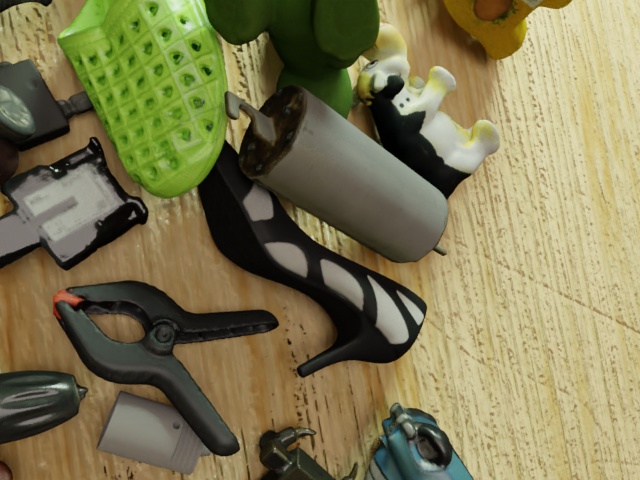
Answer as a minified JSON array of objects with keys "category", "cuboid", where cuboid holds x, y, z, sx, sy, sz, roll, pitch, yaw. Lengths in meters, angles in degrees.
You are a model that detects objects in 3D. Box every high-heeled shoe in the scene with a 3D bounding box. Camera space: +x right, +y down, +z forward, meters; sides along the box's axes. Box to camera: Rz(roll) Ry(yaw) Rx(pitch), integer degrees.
[{"category":"high-heeled shoe","cuboid":[-0.001,-0.001,0.455,0.145,0.086,0.248,-26,92,-31]}]

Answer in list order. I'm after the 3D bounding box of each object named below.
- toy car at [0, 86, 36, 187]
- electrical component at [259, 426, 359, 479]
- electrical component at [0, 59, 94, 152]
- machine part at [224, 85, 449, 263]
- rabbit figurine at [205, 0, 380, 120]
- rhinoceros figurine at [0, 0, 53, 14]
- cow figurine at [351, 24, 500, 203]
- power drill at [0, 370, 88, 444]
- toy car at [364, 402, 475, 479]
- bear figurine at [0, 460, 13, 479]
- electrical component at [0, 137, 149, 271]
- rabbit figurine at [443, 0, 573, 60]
[{"category":"toy car","cuboid":[-0.268,-0.108,0.315,0.089,0.053,0.202,-35,116,11]},{"category":"electrical component","cuboid":[-0.014,0.203,0.443,0.102,0.045,0.078,39,101,-10]},{"category":"electrical component","cuboid":[-0.225,-0.104,0.408,0.094,0.021,0.063,-29,94,-20]},{"category":"machine part","cuboid":[0.024,-0.046,0.427,0.243,0.079,0.079,28,74,-34]},{"category":"rabbit figurine","cuboid":[-0.014,-0.161,0.439,0.121,0.170,0.159,4,48,4]},{"category":"rhinoceros figurine","cuboid":[-0.239,-0.190,0.363,0.112,0.073,0.190,35,89,-5]},{"category":"cow figurine","cuboid":[0.081,-0.114,0.502,0.167,0.068,0.098,45,77,-10]},{"category":"power drill","cuboid":[-0.286,0.057,0.321,0.232,0.086,0.207,-16,116,-16]},{"category":"toy car","cuboid":[0.088,0.225,0.448,0.103,0.109,0.161,-35,87,-2]},{"category":"bear figurine","cuboid":[-0.256,0.234,0.304,0.196,0.132,0.120,-30,100,-15]},{"category":"electrical component","cuboid":[-0.195,-0.014,0.395,0.119,0.048,0.074,-39,97,-20]},{"category":"rabbit figurine","cuboid":[0.172,-0.295,0.546,0.162,0.122,0.173,23,62,-7]}]
